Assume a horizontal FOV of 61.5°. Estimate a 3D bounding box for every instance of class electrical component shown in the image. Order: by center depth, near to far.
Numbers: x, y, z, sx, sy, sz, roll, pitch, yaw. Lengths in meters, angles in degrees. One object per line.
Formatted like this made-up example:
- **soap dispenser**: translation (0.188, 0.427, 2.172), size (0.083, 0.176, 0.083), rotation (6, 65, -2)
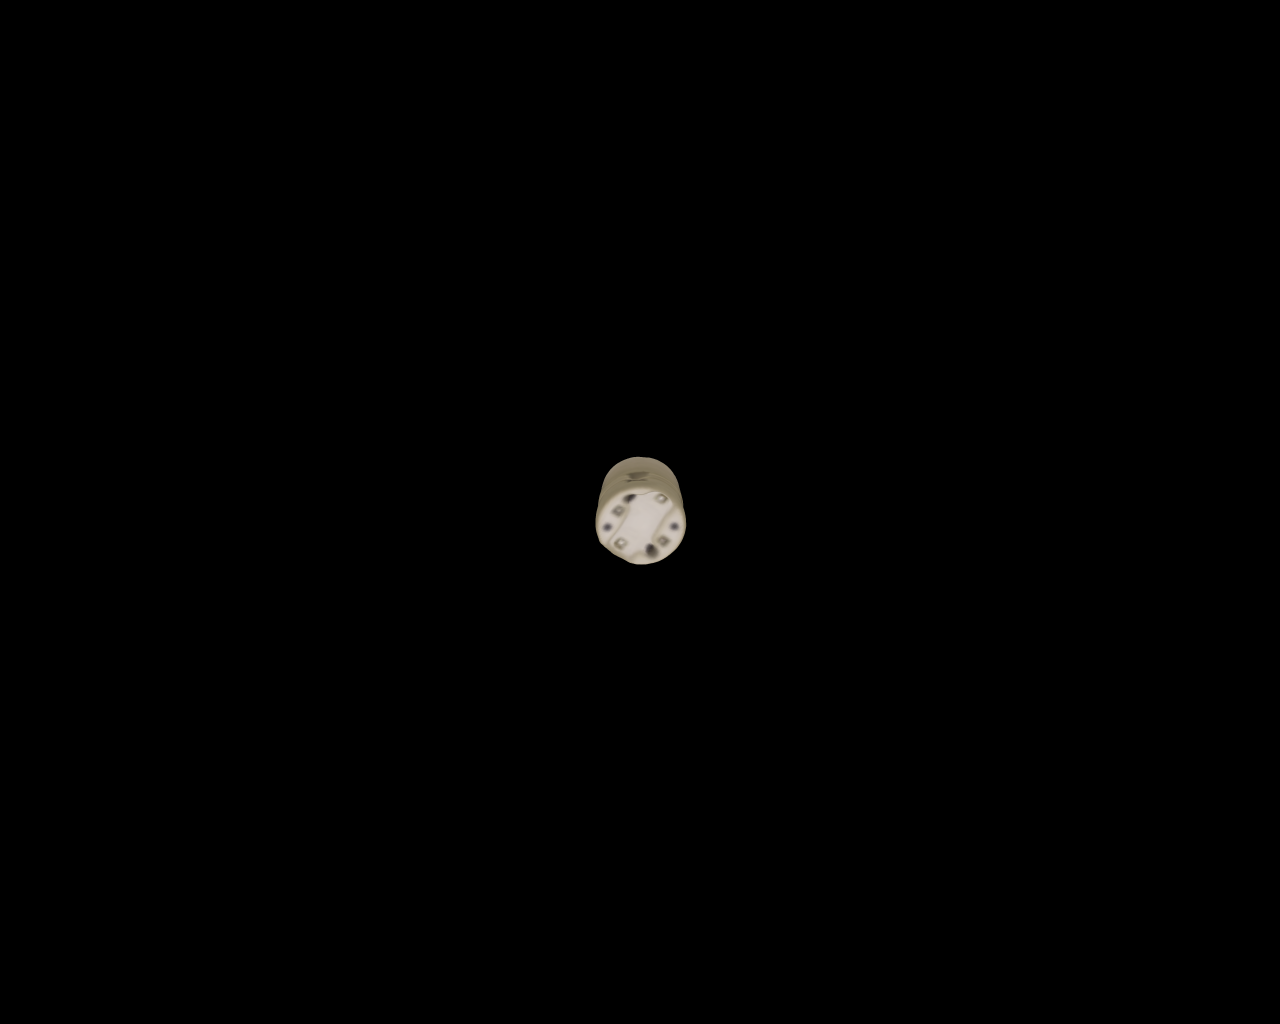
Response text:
- **electrical component**: translation (0.001, -0.003, 0.650), size (0.055, 0.055, 0.047), rotation (0, 30, 0)
